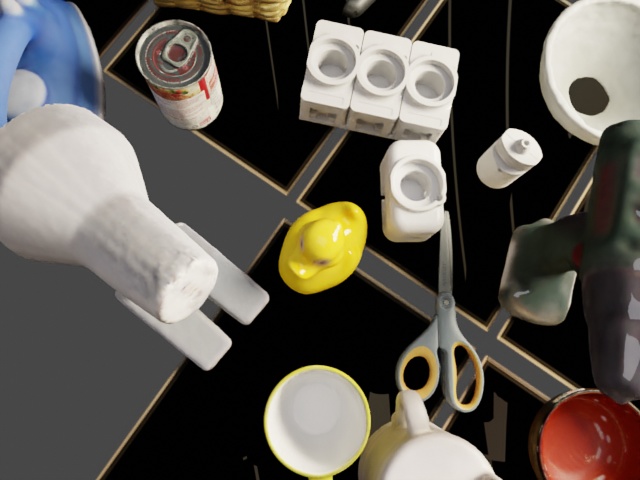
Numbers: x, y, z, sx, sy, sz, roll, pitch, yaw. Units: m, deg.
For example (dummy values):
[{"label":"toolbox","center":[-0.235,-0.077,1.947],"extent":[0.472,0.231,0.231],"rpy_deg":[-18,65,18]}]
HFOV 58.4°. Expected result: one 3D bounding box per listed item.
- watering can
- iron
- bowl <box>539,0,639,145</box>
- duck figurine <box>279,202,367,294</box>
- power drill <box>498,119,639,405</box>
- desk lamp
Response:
[{"label":"watering can","center":[0.096,0.213,0.461],"extent":[0.101,0.194,0.173],"rpy_deg":[-34,83,-9]},{"label":"iron","center":[-0.276,-0.140,0.528],"extent":[0.118,0.141,0.258],"rpy_deg":[6,79,-3]},{"label":"bowl","center":[0.303,-0.167,0.608],"extent":[0.167,0.074,0.167],"rpy_deg":[1,79,-4]},{"label":"duck figurine","center":[0.005,0.002,0.549],"extent":[0.077,0.086,0.105],"rpy_deg":[43,80,5]},{"label":"power drill","center":[0.233,0.022,0.499],"extent":[0.075,0.208,0.230],"rpy_deg":[16,79,0]},{"label":"desk lamp","center":[-0.147,0.007,0.473],"extent":[0.203,0.213,0.118],"rpy_deg":[38,79,4]}]
